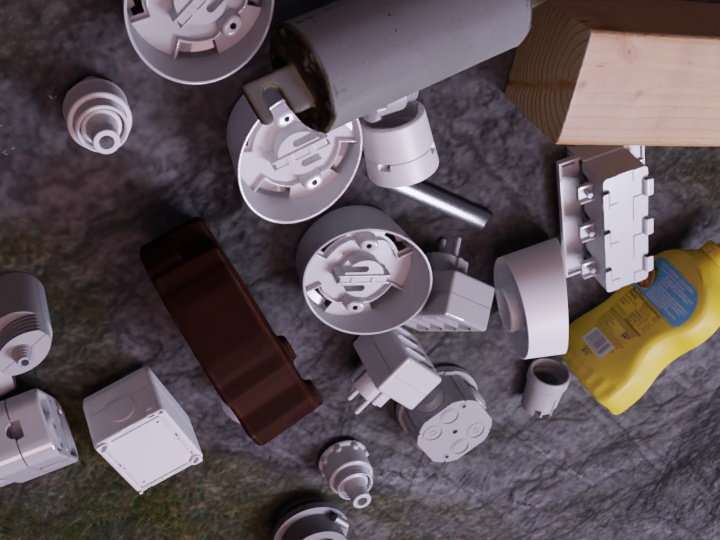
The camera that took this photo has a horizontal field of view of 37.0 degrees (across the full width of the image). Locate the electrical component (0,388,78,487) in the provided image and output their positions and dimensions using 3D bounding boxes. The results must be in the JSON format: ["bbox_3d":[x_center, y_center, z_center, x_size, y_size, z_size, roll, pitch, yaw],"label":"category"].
[{"bbox_3d":[-0.259,0.129,0.820,0.059,0.053,0.095,-21,168,-8],"label":"electrical component"}]

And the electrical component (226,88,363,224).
[{"bbox_3d":[-0.047,-0.089,0.771,0.099,0.064,0.099,-12,128,-16],"label":"electrical component"}]

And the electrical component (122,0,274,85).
[{"bbox_3d":[-0.105,-0.176,0.684,0.099,0.064,0.099,-11,127,-16],"label":"electrical component"}]

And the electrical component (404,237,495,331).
[{"bbox_3d":[0.068,0.009,0.891,0.047,0.083,0.075,23,74,-34],"label":"electrical component"}]

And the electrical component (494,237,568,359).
[{"bbox_3d":[0.153,0.026,0.921,0.064,0.099,0.099,-13,128,-7],"label":"electrical component"}]

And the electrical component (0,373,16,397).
[{"bbox_3d":[-0.299,0.062,0.784,0.077,0.044,0.079,-13,129,-14],"label":"electrical component"}]

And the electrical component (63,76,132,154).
[{"bbox_3d":[-0.172,-0.098,0.712,0.043,0.062,0.043,-11,127,-16],"label":"electrical component"}]

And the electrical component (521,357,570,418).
[{"bbox_3d":[0.176,0.113,1.029,0.040,0.040,0.046,-6,132,-19],"label":"electrical component"}]

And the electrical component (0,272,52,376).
[{"bbox_3d":[-0.244,0.042,0.770,0.043,0.081,0.043,-12,127,-16],"label":"electrical component"}]

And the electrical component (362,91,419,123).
[{"bbox_3d":[0.024,-0.137,0.782,0.062,0.048,0.048,-19,129,-18],"label":"electrical component"}]

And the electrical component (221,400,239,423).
[{"bbox_3d":[-0.087,0.097,0.895,0.055,0.055,0.047,3,126,-25],"label":"electrical component"}]

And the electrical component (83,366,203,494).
[{"bbox_3d":[-0.176,0.132,0.881,0.062,0.061,0.096,-28,138,-2],"label":"electrical component"}]

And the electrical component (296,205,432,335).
[{"bbox_3d":[0.000,0.000,0.855,0.099,0.064,0.099,-11,127,-15],"label":"electrical component"}]

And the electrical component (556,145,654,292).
[{"bbox_3d":[0.213,-0.047,0.913,0.079,0.063,0.121,-20,129,-9],"label":"electrical component"}]

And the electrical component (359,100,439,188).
[{"bbox_3d":[0.028,-0.096,0.806,0.055,0.055,0.047,-21,126,-8],"label":"electrical component"}]

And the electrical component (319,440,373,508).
[{"bbox_3d":[-0.008,0.191,0.990,0.048,0.062,0.048,-11,127,-16],"label":"electrical component"}]

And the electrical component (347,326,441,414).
[{"bbox_3d":[0.019,0.092,0.928,0.076,0.065,0.047,-46,128,12],"label":"electrical component"}]

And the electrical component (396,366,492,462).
[{"bbox_3d":[0.078,0.133,0.992,0.080,0.051,0.080,-12,127,-16],"label":"electrical component"}]
